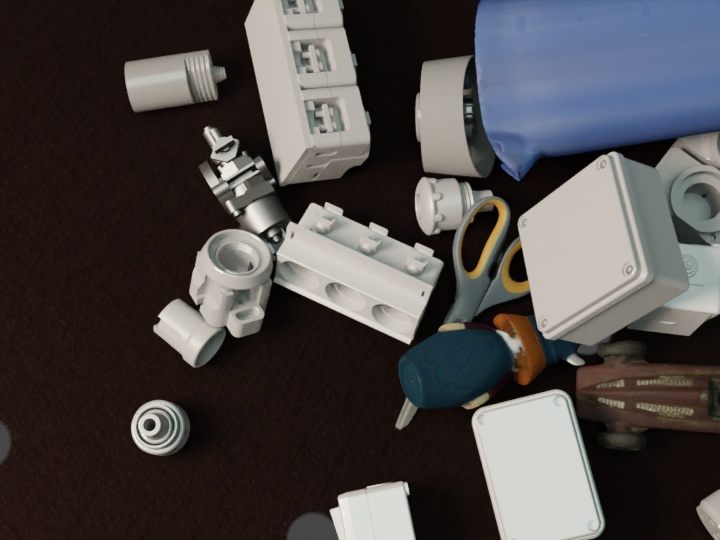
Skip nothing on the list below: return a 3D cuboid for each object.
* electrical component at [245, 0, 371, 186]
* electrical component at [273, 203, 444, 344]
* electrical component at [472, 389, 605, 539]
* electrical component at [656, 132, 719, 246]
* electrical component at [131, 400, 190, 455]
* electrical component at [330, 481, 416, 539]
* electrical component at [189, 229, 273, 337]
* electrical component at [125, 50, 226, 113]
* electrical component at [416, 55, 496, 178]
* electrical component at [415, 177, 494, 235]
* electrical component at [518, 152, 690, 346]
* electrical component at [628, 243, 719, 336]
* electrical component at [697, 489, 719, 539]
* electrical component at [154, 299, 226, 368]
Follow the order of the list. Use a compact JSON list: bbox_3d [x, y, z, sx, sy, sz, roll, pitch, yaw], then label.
[{"bbox_3d":[-0.041,-0.156,0.880,0.062,0.089,0.150,-9,78,-20],"label":"electrical component"},{"bbox_3d":[0.000,0.000,0.864,0.121,0.078,0.063,24,58,7],"label":"electrical component"},{"bbox_3d":[0.137,0.154,0.827,0.078,0.057,0.113,-15,78,8],"label":"electrical component"},{"bbox_3d":[0.325,-0.042,0.865,0.186,0.060,0.105,38,82,8],"label":"electrical component"},{"bbox_3d":[-0.159,0.123,0.845,0.043,0.062,0.043,0,79,1],"label":"electrical component"},{"bbox_3d":[0.015,0.214,0.822,0.061,0.061,0.096,-12,78,0],"label":"electrical component"},{"bbox_3d":[-0.101,0.005,0.857,0.058,0.057,0.078,-16,55,-30],"label":"electrical component"},{"bbox_3d":[-0.154,-0.161,0.913,0.081,0.043,0.043,-9,78,0],"label":"electrical component"},{"bbox_3d":[0.079,-0.124,0.873,0.064,0.099,0.099,0,78,8],"label":"electrical component"},{"bbox_3d":[0.078,-0.054,0.884,0.062,0.048,0.048,-6,78,-9],"label":"electrical component"},{"bbox_3d":[0.180,-0.014,0.810,0.056,0.109,0.108,13,56,-31],"label":"electrical component"},{"bbox_3d":[0.244,0.014,0.838,0.062,0.096,0.061,7,79,3],"label":"electrical component"},{"bbox_3d":[0.295,0.184,0.828,0.055,0.045,0.045,-32,79,-4],"label":"electrical component"},{"bbox_3d":[-0.139,0.050,0.872,0.046,0.040,0.040,36,82,14],"label":"electrical component"}]
